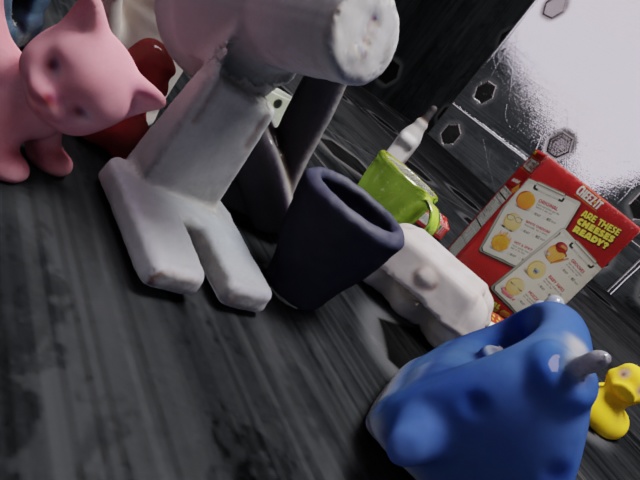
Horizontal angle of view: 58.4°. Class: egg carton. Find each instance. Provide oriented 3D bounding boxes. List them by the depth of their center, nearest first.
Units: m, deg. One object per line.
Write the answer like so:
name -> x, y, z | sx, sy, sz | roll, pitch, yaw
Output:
egg carton -> 0.108, 0.044, 0.588 | 0.150, 0.069, 0.107 | 43, 18, 15

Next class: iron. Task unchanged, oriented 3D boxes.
iron -> 0.131, 0.092, 0.399 | 0.118, 0.141, 0.259 | 41, 18, 8

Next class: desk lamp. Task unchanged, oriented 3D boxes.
desk lamp -> -0.052, -0.098, 0.393 | 0.118, 0.213, 0.202 | 19, 26, -45

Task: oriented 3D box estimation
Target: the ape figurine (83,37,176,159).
ape figurine -> -0.146, -0.114, 0.447 | 0.076, 0.092, 0.078 | 36, 18, -7

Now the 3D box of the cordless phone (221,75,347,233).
cordless phone -> -0.023, -0.111, 0.525 | 0.094, 0.185, 0.147 | 30, 20, -24

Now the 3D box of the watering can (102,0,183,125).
watering can -> -0.146, -0.204, 0.500 | 0.101, 0.194, 0.172 | 31, 19, -20

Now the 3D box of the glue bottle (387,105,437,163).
glue bottle -> 0.128, -0.143, 0.914 | 0.037, 0.173, 0.078 | 38, 18, 1

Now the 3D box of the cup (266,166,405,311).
cup -> 0.004, 0.002, 0.450 | 0.092, 0.095, 0.118 | 36, 18, -6

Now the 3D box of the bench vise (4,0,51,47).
bench vise -> -0.239, -0.256, 0.408 | 0.122, 0.219, 0.207 | 32, 19, -18

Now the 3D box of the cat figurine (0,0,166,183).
cat figurine -> -0.163, -0.100, 0.340 | 0.127, 0.117, 0.067 | 40, 18, 6

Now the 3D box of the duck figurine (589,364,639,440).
duck figurine -> 0.362, 0.188, 0.701 | 0.077, 0.086, 0.105 | 45, 19, 21
